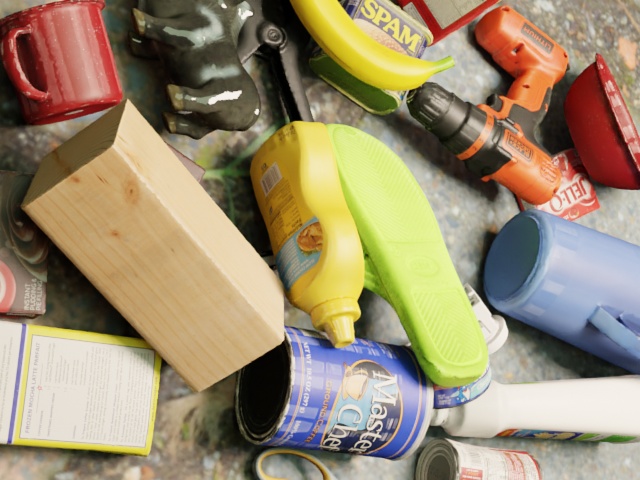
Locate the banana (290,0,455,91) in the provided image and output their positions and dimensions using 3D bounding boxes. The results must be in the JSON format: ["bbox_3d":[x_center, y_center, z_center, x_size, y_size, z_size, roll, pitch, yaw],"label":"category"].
[{"bbox_3d":[0.027,-0.194,0.966,0.197,0.037,0.069,38,74,-10],"label":"banana"}]

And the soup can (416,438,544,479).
[{"bbox_3d":[0.149,0.225,1.000,0.102,0.069,0.068,15,73,-27],"label":"soup can"}]

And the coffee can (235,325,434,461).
[{"bbox_3d":[0.012,0.132,0.918,0.140,0.103,0.103,13,74,-28],"label":"coffee can"}]

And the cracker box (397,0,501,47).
[{"bbox_3d":[0.195,-0.289,1.031,0.164,0.214,0.072,-41,99,-39],"label":"cracker box"}]

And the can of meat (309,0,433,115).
[{"bbox_3d":[0.048,-0.182,1.030,0.102,0.058,0.084,32,68,-21],"label":"can of meat"}]

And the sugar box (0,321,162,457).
[{"bbox_3d":[-0.214,0.114,0.824,0.176,0.048,0.093,11,76,-25],"label":"sugar box"}]

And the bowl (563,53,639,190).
[{"bbox_3d":[0.303,-0.115,1.141,0.162,0.055,0.162,48,29,-39],"label":"bowl"}]

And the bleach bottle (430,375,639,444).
[{"bbox_3d":[0.208,0.165,1.041,0.250,0.103,0.068,4,75,-21],"label":"bleach bottle"}]

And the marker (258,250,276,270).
[{"bbox_3d":[-0.063,0.022,0.945,0.120,0.020,0.020,-11,86,-31],"label":"marker"}]

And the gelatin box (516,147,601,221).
[{"bbox_3d":[0.251,-0.053,1.137,0.089,0.030,0.073,-21,91,-31],"label":"gelatin box"}]

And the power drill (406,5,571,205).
[{"bbox_3d":[0.177,-0.147,1.079,0.184,0.057,0.187,34,55,-20],"label":"power drill"}]

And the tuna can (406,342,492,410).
[{"bbox_3d":[0.114,0.119,0.982,0.086,0.086,0.034,-28,117,-31],"label":"tuna can"}]

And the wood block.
[{"bbox_3d":[-0.123,0.007,0.833,0.206,0.090,0.091,51,17,-25],"label":"wood block"}]

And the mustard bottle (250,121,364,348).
[{"bbox_3d":[-0.006,0.001,0.908,0.058,0.096,0.191,1,61,-34],"label":"mustard bottle"}]

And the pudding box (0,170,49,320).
[{"bbox_3d":[-0.258,0.002,0.823,0.089,0.039,0.113,5,77,-28],"label":"pudding box"}]

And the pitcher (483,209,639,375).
[{"bbox_3d":[0.293,0.062,1.076,0.242,0.149,0.145,21,70,-22],"label":"pitcher"}]

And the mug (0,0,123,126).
[{"bbox_3d":[-0.210,-0.139,0.843,0.117,0.093,0.081,-26,101,-71],"label":"mug"}]

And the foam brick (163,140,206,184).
[{"bbox_3d":[-0.147,-0.054,0.892,0.078,0.051,0.053,34,65,-20],"label":"foam brick"}]

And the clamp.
[{"bbox_3d":[-0.041,-0.174,0.985,0.120,0.039,0.171,27,71,-22],"label":"clamp"}]

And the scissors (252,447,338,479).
[{"bbox_3d":[0.028,0.244,0.928,0.201,0.016,0.096,25,70,-8],"label":"scissors"}]
